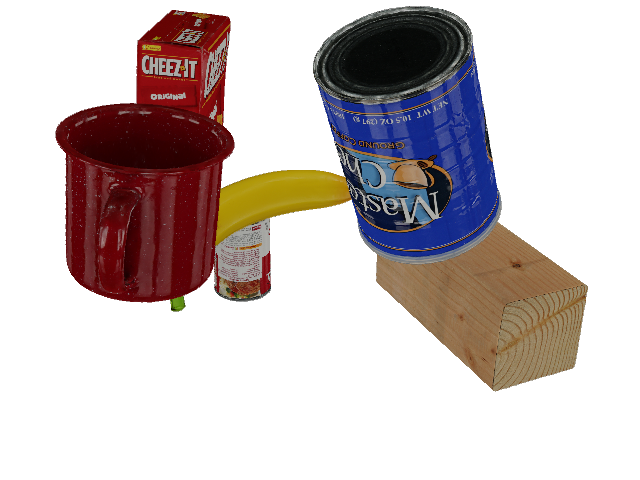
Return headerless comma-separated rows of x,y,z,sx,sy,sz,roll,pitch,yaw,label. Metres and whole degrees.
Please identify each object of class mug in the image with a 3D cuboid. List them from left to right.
-0.096,-0.014,0.567,0.093,0.081,0.117,7,27,-1,mug

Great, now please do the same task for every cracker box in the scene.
-0.138,-0.111,1.084,0.072,0.214,0.164,6,22,1,cracker box

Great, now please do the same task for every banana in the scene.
-0.062,-0.016,0.882,0.197,0.069,0.037,-34,-6,-24,banana

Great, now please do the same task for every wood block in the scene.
0.142,0.040,0.995,0.090,0.090,0.206,-11,30,-24,wood block

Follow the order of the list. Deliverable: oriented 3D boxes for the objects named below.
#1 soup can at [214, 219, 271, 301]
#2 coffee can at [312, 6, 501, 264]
-0.092,0.011,1.250,0.068,0.102,0.068,0,26,0,soup can
0.061,-0.069,0.712,0.103,0.140,0.103,-10,42,9,coffee can
